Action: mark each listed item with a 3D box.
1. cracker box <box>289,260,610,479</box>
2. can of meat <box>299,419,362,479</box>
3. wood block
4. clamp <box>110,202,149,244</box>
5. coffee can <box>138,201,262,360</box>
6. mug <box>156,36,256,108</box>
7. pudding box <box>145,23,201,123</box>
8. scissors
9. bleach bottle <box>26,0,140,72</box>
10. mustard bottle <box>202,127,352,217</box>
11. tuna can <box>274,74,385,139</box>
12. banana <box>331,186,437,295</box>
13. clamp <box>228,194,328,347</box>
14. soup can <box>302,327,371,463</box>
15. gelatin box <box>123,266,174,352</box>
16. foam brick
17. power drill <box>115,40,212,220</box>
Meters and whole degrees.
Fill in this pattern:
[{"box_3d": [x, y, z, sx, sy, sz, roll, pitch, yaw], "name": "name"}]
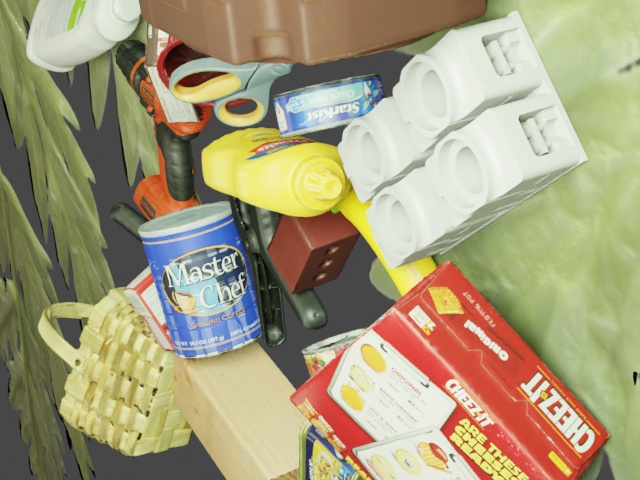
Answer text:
[{"box_3d": [0.086, 0.129, 0.788, 0.164, 0.072, 0.214, 47, 148, 4], "name": "cracker box"}, {"box_3d": [0.026, 0.220, 1.007, 0.084, 0.057, 0.102, 38, 138, 44], "name": "can of meat"}, {"box_3d": [-0.070, 0.197, 1.133, 0.206, 0.090, 0.090, 45, 143, 40], "name": "wood block"}, {"box_3d": [-0.173, 0.013, 1.230, 0.172, 0.039, 0.120, 12, 148, 46], "name": "clamp"}, {"box_3d": [-0.122, 0.041, 1.117, 0.103, 0.102, 0.140, 7, 115, 60], "name": "coffee can"}, {"box_3d": [-0.084, -0.170, 0.942, 0.093, 0.117, 0.081, -21, 49, 33], "name": "mug"}, {"box_3d": [-0.139, -0.177, 1.026, 0.113, 0.039, 0.090, 76, -168, -68], "name": "pudding box"}, {"box_3d": [-0.031, -0.134, 0.887, 0.096, 0.202, 0.016, 48, -137, -52], "name": "scissors"}, {"box_3d": [-0.269, -0.253, 1.246, 0.251, 0.068, 0.102, 11, 87, 58], "name": "bleach bottle"}, {"box_3d": [-0.027, -0.055, 0.872, 0.192, 0.096, 0.058, -154, 58, -66], "name": "mustard bottle"}, {"box_3d": [0.008, -0.103, 0.819, 0.086, 0.086, 0.034, -2, 102, 62], "name": "tuna can"}, {"box_3d": [0.066, 0.018, 0.843, 0.198, 0.037, 0.069, 57, 169, 30], "name": "banana"}, {"box_3d": [-0.055, 0.007, 1.052, 0.210, 0.036, 0.165, 69, 159, 12], "name": "clamp"}, {"box_3d": [0.032, 0.135, 0.934, 0.069, 0.068, 0.102, -16, 93, 63], "name": "soup can"}, {"box_3d": [-0.163, 0.067, 1.172, 0.030, 0.073, 0.089, 0, 127, 49], "name": "gelatin box"}, {"box_3d": [-0.006, 0.001, 0.943, 0.051, 0.052, 0.078, 59, 151, 23], "name": "foam brick"}, {"box_3d": [-0.177, -0.113, 1.184, 0.185, 0.057, 0.188, 46, 144, 45], "name": "power drill"}]
